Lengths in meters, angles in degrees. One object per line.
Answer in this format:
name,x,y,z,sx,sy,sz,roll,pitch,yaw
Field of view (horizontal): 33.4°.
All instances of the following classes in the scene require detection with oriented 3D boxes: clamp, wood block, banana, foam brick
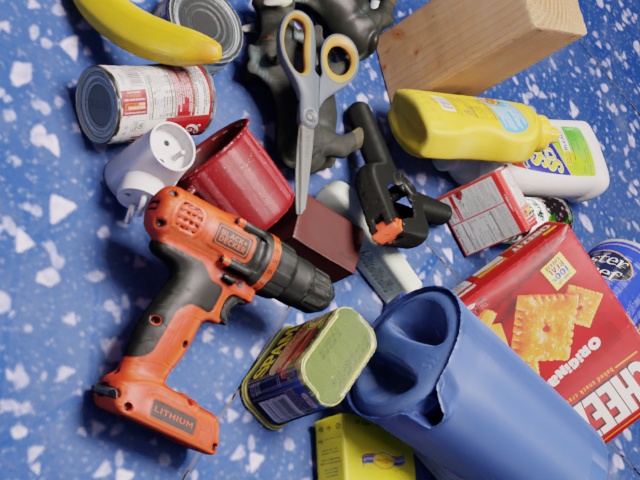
clamp,0.081,-0.041,1.063,0.164,0.036,0.210,46,22,-20
wood block,0.166,-0.217,1.140,0.090,0.207,0.090,-1,73,-41
banana,-0.166,-0.202,0.921,0.198,0.069,0.037,48,3,22
foam brick,-0.007,0.001,1.003,0.078,0.051,0.053,33,55,-27

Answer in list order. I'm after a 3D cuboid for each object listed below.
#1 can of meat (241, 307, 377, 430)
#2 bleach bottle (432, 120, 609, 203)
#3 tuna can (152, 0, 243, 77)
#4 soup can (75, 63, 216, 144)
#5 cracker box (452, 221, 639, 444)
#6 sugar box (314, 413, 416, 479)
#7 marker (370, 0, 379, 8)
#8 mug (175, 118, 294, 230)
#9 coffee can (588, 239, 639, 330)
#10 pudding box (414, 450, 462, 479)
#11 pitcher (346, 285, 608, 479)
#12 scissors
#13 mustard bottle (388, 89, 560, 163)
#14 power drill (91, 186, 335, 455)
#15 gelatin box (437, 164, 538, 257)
can of meat,-0.008,0.110,0.931,0.057,0.084,0.102,49,47,-13
bleach bottle,0.229,-0.090,1.242,0.250,0.068,0.102,-5,74,-40
tuna can,-0.115,-0.197,1.007,0.086,0.034,0.086,17,61,-35
soup can,-0.150,-0.120,0.919,0.102,0.069,0.068,-12,80,-43
cracker box,0.236,0.113,1.095,0.164,0.072,0.213,-35,97,-4
sugar box,0.045,0.247,0.944,0.093,0.048,0.176,14,61,-40
marker,0.067,-0.280,1.212,0.020,0.020,0.121,29,55,-29
mug,-0.082,-0.040,0.930,0.081,0.093,0.117,53,46,-18
coffee can,0.323,0.074,1.223,0.140,0.103,0.103,-37,97,-44
pudding box,0.142,0.201,1.055,0.113,0.039,0.090,49,48,-12
pitcher,0.148,0.152,0.974,0.242,0.145,0.149,39,62,-27
scissors,0.004,-0.120,0.999,0.096,0.016,0.202,-1,75,-31
mustard bottle,0.174,-0.118,1.135,0.191,0.058,0.096,1,32,-26
power drill,-0.086,0.073,0.862,0.184,0.057,0.187,30,72,-27
gelatin box,0.180,-0.031,1.153,0.030,0.089,0.073,-30,93,-47
